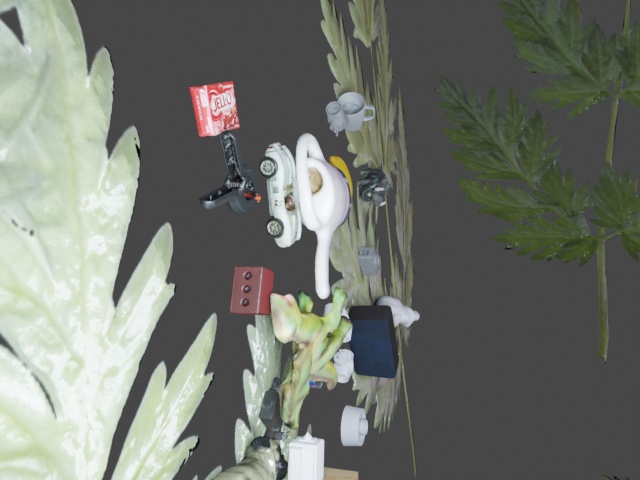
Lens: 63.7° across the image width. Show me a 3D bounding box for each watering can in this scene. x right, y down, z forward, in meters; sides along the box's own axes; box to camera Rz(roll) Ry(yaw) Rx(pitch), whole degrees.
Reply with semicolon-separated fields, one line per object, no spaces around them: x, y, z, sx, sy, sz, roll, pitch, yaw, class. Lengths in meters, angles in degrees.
0.003;-0.057;1.124;0.104;0.348;0.224;-9;-2;18;watering can

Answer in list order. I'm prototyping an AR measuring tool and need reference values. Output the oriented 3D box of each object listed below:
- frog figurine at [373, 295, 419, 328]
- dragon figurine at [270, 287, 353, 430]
0.273;0.262;1.849;0.159;0.121;0.139;-2;19;19;frog figurine
-0.027;0.240;0.980;0.122;0.401;0.248;6;38;23;dragon figurine
